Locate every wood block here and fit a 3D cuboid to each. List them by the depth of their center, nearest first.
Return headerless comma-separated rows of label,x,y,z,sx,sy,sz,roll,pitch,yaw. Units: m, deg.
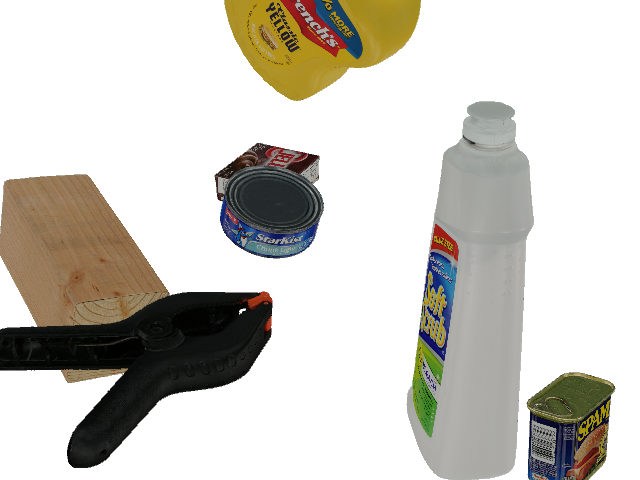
wood block,-0.230,0.029,1.015,0.090,0.091,0.206,-7,37,-33

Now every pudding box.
pudding box,-0.064,-0.078,1.323,0.090,0.039,0.113,13,34,23

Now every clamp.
clamp,-0.094,0.071,0.608,0.171,0.039,0.120,-14,40,-26

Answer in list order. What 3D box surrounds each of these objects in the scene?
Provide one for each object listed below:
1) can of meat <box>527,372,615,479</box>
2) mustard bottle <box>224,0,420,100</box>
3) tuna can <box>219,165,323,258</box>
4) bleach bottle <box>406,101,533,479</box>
can of meat,0.244,0.189,1.046,0.058,0.084,0.101,13,23,37
mustard bottle,0.009,-0.149,0.649,0.058,0.096,0.192,-34,10,-25
tuna can,-0.042,-0.024,0.912,0.086,0.034,0.086,9,41,-8
bleach bottle,0.098,0.029,0.688,0.068,0.251,0.102,-4,30,-6
